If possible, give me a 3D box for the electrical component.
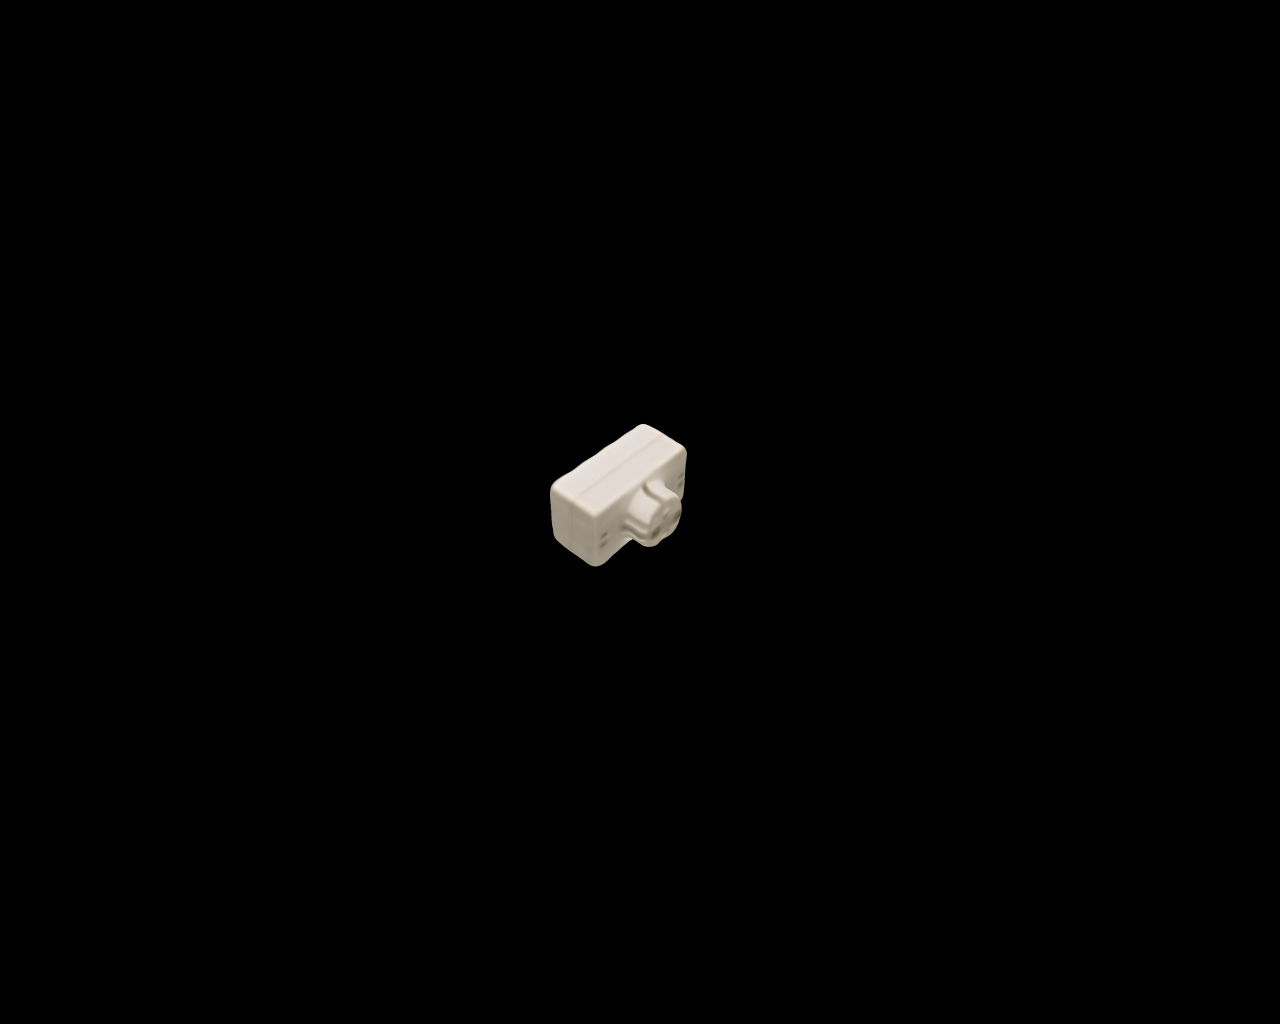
[{"bbox_3d":[0.001,-0.003,0.650,0.076,0.047,0.083,33,54,29],"label":"electrical component"}]
